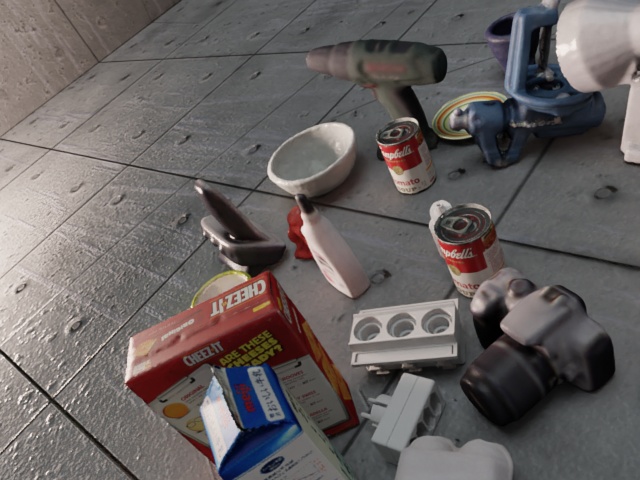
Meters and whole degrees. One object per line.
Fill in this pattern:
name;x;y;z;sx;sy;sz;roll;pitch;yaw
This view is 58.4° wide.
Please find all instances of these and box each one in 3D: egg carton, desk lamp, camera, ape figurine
egg carton;0.112;0.246;0.502;0.107;0.070;0.150;-5;43;28
desk lamp;0.413;-0.207;0.708;0.118;0.214;0.202;-46;40;-20
camera;0.197;0.107;0.581;0.137;0.101;0.142;-38;38;-11
ape figurine;-0.020;-0.015;0.870;0.076;0.092;0.077;-29;37;1

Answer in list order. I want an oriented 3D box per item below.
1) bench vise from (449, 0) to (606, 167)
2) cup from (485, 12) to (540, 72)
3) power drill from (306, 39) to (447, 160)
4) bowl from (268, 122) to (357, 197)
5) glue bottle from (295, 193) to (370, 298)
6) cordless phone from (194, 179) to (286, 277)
bench vise;0.283;-0.214;0.795;0.207;0.220;0.121;-29;37;1
cup;0.343;-0.327;0.990;0.091;0.095;0.117;-18;39;15
power drill;0.107;-0.237;0.945;0.228;0.209;0.076;0;46;33
bowl;-0.003;-0.129;1.004;0.167;0.075;0.167;-18;39;15
glue bottle;0.007;0.003;0.764;0.037;0.174;0.077;-43;39;-17
cordless phone;-0.146;-0.037;0.900;0.094;0.185;0.147;-43;39;-16
